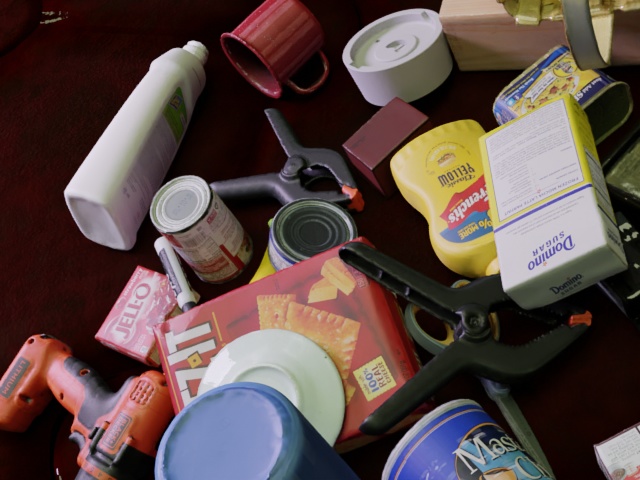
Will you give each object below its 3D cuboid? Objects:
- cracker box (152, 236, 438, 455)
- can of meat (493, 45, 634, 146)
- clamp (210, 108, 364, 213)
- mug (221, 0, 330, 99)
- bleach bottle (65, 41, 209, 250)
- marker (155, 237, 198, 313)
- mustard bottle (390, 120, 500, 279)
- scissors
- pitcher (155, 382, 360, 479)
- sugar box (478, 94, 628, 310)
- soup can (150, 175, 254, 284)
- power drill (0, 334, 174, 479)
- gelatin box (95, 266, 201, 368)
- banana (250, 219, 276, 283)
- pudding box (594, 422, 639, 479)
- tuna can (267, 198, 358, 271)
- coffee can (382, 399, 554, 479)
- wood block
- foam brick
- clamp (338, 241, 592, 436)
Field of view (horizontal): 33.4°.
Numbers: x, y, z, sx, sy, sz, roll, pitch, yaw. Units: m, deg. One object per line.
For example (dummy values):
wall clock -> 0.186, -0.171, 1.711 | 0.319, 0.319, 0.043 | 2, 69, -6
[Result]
cracker box -> -0.024, 0.113, 0.935 | 0.214, 0.072, 0.164 | -23, 67, 10
can of meat -> 0.225, -0.125, 1.000 | 0.102, 0.057, 0.084 | -39, 49, -2
clamp -> -0.023, -0.076, 1.100 | 0.172, 0.039, 0.120 | 16, 73, 27
mug -> -0.040, -0.209, 1.171 | 0.117, 0.093, 0.081 | 42, 76, 8
bleach bottle -> -0.188, -0.117, 1.182 | 0.068, 0.102, 0.250 | 16, 60, 18
marker -> -0.138, 0.043, 1.053 | 0.020, 0.020, 0.121 | -32, 49, 4
mustard bottle -> 0.142, -0.022, 0.972 | 0.096, 0.058, 0.192 | -25, 52, -1
scissors -> 0.129, 0.117, 0.888 | 0.096, 0.016, 0.202 | 4, 51, -19
pitcher -> -0.033, 0.210, 0.788 | 0.149, 0.242, 0.145 | -42, 47, -12
sugar box -> 0.189, -0.033, 0.884 | 0.093, 0.048, 0.176 | -28, 45, 28
soup can -> -0.117, -0.009, 1.062 | 0.069, 0.102, 0.068 | -11, 55, 17
power drill -> -0.239, 0.185, 1.026 | 0.188, 0.057, 0.184 | 24, 75, 33
gelatin box -> -0.175, 0.077, 1.079 | 0.073, 0.030, 0.089 | 17, 68, 33
banana -> -0.075, 0.067, 1.038 | 0.197, 0.037, 0.070 | -54, 31, -16
pudding box -> 0.269, 0.184, 0.790 | 0.090, 0.039, 0.113 | -29, 53, 5
tuna can -> -0.007, 0.001, 1.022 | 0.086, 0.034, 0.086 | 3, 52, -5
coffee can -> 0.129, 0.203, 0.804 | 0.103, 0.102, 0.140 | -43, 52, -5
wood block -> 0.233, -0.228, 1.042 | 0.206, 0.090, 0.090 | 2, 61, 26
foam brick -> 0.072, -0.092, 1.057 | 0.078, 0.051, 0.053 | -42, 50, -5
clamp -> 0.116, 0.065, 0.877 | 0.209, 0.036, 0.164 | -9, 67, -11
